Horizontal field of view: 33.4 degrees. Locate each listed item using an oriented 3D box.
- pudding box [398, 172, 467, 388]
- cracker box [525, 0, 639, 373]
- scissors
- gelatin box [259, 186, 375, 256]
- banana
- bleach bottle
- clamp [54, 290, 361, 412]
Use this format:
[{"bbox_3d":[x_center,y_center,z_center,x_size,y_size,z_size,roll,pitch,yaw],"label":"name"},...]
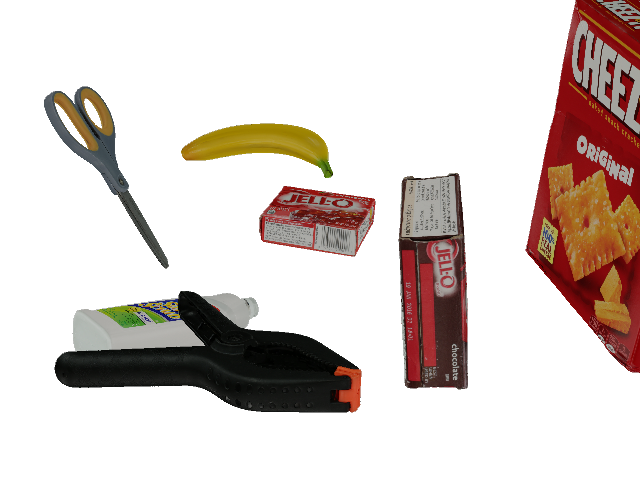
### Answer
[{"bbox_3d":[0.065,0.020,0.611,0.039,0.090,0.113,-2,21,5],"label":"pudding box"},{"bbox_3d":[0.219,-0.041,0.738,0.072,0.214,0.164,-7,34,-15],"label":"cracker box"},{"bbox_3d":[-0.201,-0.072,1.064,0.016,0.201,0.096,-24,27,25],"label":"scissors"},{"bbox_3d":[-0.002,-0.019,0.953,0.089,0.030,0.073,9,25,13],"label":"gelatin box"},{"bbox_3d":[-0.072,-0.118,1.320,0.198,0.037,0.069,6,39,16],"label":"banana"},{"bbox_3d":[-0.195,0.111,1.425,0.250,0.068,0.103,-12,27,-39],"label":"bleach bottle"},{"bbox_3d":[-0.063,0.083,0.785,0.210,0.036,0.164,8,20,19],"label":"clamp"}]
